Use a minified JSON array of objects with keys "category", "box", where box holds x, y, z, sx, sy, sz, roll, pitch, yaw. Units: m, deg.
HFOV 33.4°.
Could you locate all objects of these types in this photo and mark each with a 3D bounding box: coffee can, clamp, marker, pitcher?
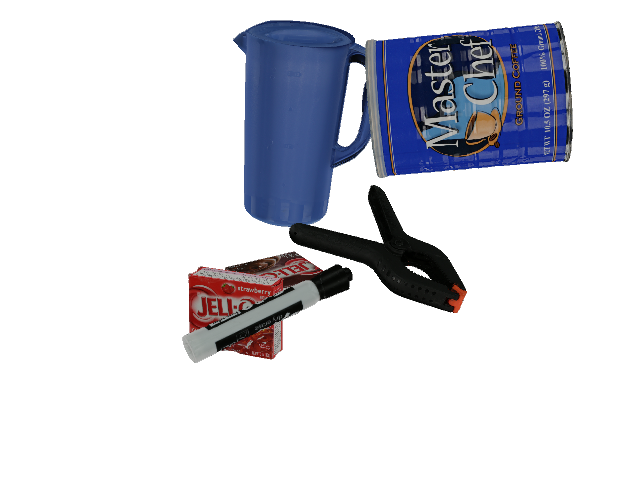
[{"category":"coffee can","box":[0.108,-0.103,0.787,0.140,0.103,0.102,-4,-1,7]},{"category":"clamp","box":[0.076,0.017,1.246,0.164,0.036,0.210,-21,51,-38]},{"category":"marker","box":[-0.032,0.045,0.692,0.121,0.020,0.020,-24,9,-20]},{"category":"pitcher","box":[-0.024,-0.143,1.325,0.144,0.243,0.149,-9,28,-30]}]

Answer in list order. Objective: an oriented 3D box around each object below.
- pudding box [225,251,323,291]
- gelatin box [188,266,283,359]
[{"category":"pudding box","box":[-0.057,0.055,1.411,0.113,0.039,0.090,-15,27,-30]},{"category":"gelatin box","box":[-0.080,0.068,1.003,0.089,0.073,0.030,8,18,18]}]
